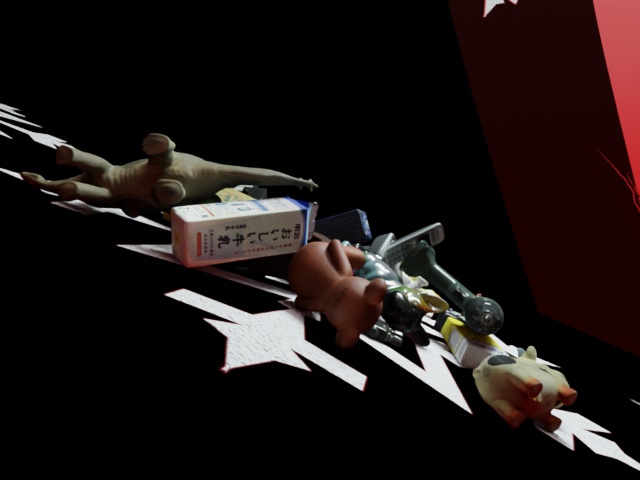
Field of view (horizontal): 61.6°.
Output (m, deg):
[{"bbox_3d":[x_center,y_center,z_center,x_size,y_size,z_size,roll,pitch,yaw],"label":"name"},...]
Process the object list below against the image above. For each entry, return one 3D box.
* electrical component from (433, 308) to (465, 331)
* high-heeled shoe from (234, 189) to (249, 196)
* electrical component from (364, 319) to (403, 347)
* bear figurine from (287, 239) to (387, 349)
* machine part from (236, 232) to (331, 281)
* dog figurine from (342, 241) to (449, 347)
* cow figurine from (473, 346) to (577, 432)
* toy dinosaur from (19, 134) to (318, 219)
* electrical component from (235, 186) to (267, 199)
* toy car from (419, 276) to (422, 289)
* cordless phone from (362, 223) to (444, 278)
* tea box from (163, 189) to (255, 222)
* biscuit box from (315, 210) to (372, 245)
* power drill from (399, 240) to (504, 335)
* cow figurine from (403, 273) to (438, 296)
[{"bbox_3d":[0.282,0.178,1.126,0.075,0.047,0.119,25,7,24],"label":"electrical component"},{"bbox_3d":[-0.213,-0.060,1.129,0.249,0.145,0.086,17,38,33],"label":"high-heeled shoe"},{"bbox_3d":[0.087,0.139,0.849,0.094,0.021,0.063,25,7,10],"label":"electrical component"},{"bbox_3d":[0.040,0.076,0.781,0.132,0.120,0.196,23,6,-41],"label":"bear figurine"},{"bbox_3d":[-0.062,0.021,0.957,0.179,0.056,0.179,9,18,-3],"label":"machine part"},{"bbox_3d":[0.123,0.100,0.971,0.219,0.108,0.191,30,5,23],"label":"dog figurine"},{"bbox_3d":[0.290,0.206,0.767,0.195,0.085,0.127,18,14,-39],"label":"cow figurine"},{"bbox_3d":[-0.241,-0.094,0.868,0.472,0.105,0.198,1,-6,2],"label":"toy dinosaur"},{"bbox_3d":[-0.188,-0.086,1.284,0.115,0.058,0.134,8,35,7],"label":"electrical component"},{"bbox_3d":[0.166,0.086,1.333,0.161,0.109,0.103,8,-10,-25],"label":"toy car"},{"bbox_3d":[0.185,0.043,1.150,0.184,0.146,0.089,-23,31,-9],"label":"cordless phone"},{"bbox_3d":[-0.214,-0.059,1.031,0.170,0.098,0.068,26,35,17],"label":"tea box"},{"bbox_3d":[-0.002,-0.003,1.063,0.203,0.062,0.059,-15,-6,14],"label":"biscuit box"},{"bbox_3d":[0.248,0.091,0.984,0.207,0.086,0.232,36,4,24],"label":"power drill"},{"bbox_3d":[0.198,0.116,1.238,0.167,0.098,0.068,42,-1,-5],"label":"cow figurine"}]
